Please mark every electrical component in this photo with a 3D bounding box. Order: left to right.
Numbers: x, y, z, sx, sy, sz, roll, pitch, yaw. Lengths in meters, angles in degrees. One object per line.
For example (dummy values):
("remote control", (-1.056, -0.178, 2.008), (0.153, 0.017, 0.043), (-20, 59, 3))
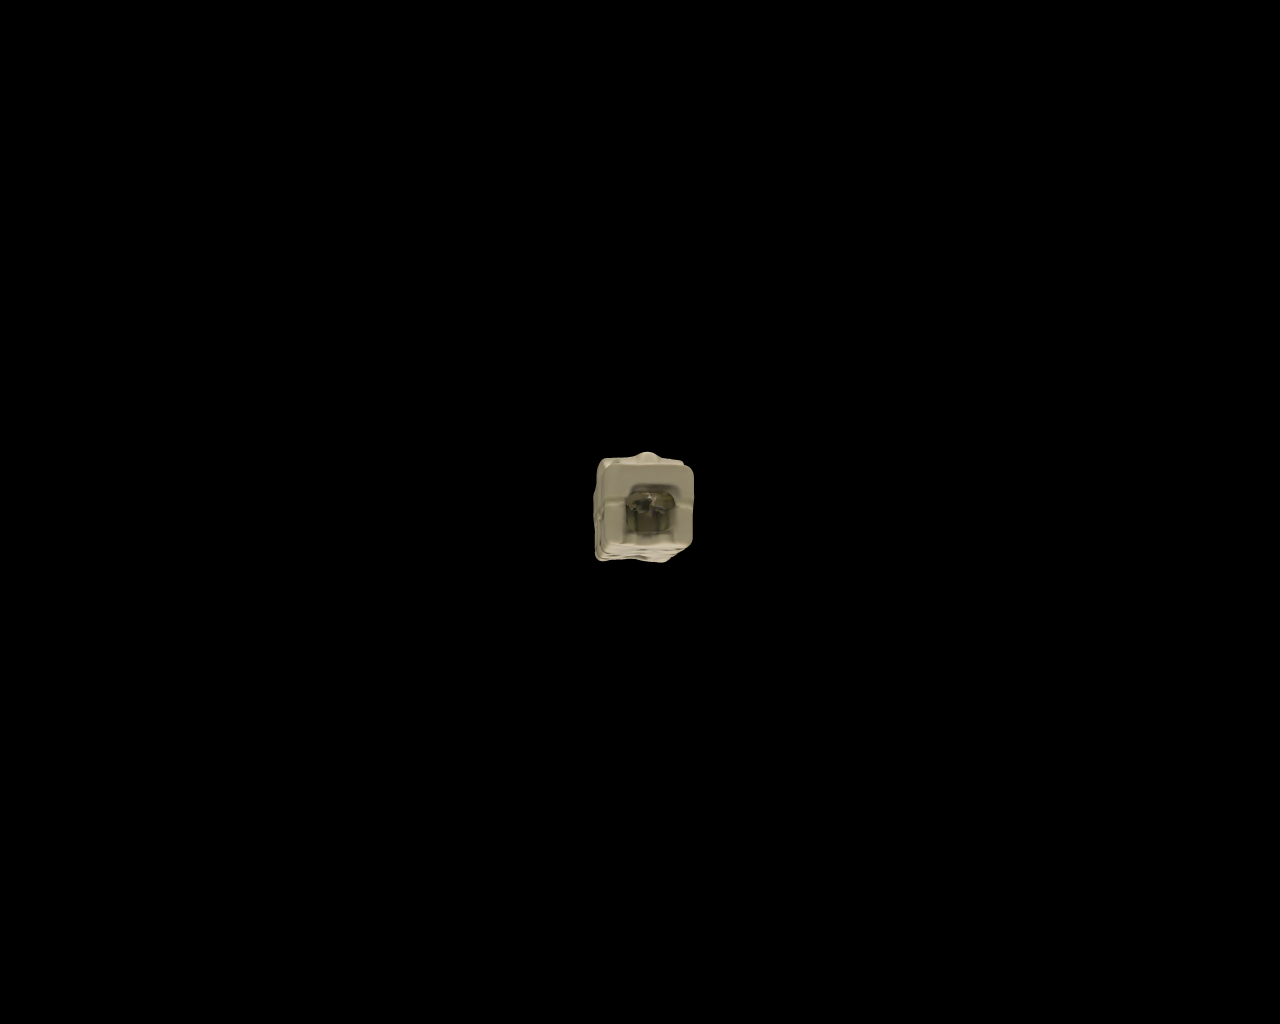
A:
("electrical component", (0.001, -0.003, 0.650), (0.050, 0.055, 0.089), (1, -9, -7))
